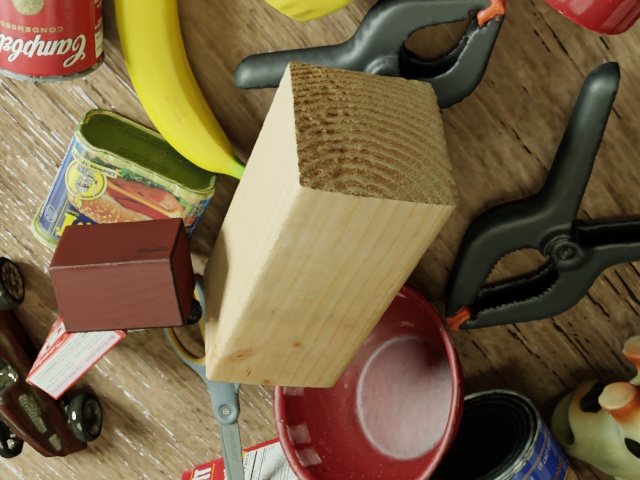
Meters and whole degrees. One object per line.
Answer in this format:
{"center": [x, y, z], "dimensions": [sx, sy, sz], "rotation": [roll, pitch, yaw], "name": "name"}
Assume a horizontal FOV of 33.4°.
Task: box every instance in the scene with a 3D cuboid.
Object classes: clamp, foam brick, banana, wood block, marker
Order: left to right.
{"center": [-0.123, 0.022, 0.668], "dimensions": [0.078, 0.053, 0.051], "rotation": [-3, 121, 5], "name": "foam brick"}
{"center": [-0.112, 0.052, 0.737], "dimensions": [0.020, 0.020, 0.121], "rotation": [40, 156, -20], "name": "marker"}
{"center": [-0.088, -0.118, 0.646], "dimensions": [0.070, 0.037, 0.198], "rotation": [-8, 121, 16], "name": "banana"}
{"center": [-0.004, 0.001, 0.645], "dimensions": [0.090, 0.091, 0.206], "rotation": [6, 143, -18], "name": "wood block"}
{"center": [0.045, -0.093, 0.650], "dimensions": [0.172, 0.039, 0.120], "rotation": [-21, 126, 28], "name": "clamp"}
{"center": [0.170, 0.001, 0.700], "dimensions": [0.164, 0.036, 0.210], "rotation": [34, 123, -16], "name": "clamp"}

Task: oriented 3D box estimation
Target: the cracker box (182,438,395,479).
{"center": [0.014, 0.230, 0.855], "dimensions": [0.214, 0.072, 0.164], "rotation": [-23, 119, 21], "name": "cracker box"}

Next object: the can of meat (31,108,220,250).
{"center": [-0.126, -0.027, 0.703], "dimensions": [0.102, 0.057, 0.084], "rotation": [24, 121, -12], "name": "can of meat"}

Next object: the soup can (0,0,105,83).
{"center": [-0.160, -0.151, 0.614], "dimensions": [0.068, 0.068, 0.102], "rotation": [7, 124, 1], "name": "soup can"}

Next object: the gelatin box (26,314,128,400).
{"center": [-0.164, 0.060, 0.756], "dimensions": [0.030, 0.073, 0.089], "rotation": [38, 120, -18], "name": "gelatin box"}

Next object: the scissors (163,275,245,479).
{"center": [-0.053, 0.111, 0.781], "dimensions": [0.096, 0.016, 0.202], "rotation": [-20, 103, 8], "name": "scissors"}

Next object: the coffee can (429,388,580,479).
{"center": [0.139, 0.191, 0.763], "dimensions": [0.103, 0.102, 0.140], "rotation": [-24, 116, 21], "name": "coffee can"}

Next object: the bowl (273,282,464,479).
{"center": [0.043, 0.107, 0.741], "dimensions": [0.162, 0.162, 0.055], "rotation": [-40, 145, 28], "name": "bowl"}

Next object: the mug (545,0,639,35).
{"center": [0.146, -0.171, 0.561], "dimensions": [0.117, 0.093, 0.082], "rotation": [47, 127, 12], "name": "mug"}

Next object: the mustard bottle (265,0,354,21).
{"center": [0.039, -0.180, 0.542], "dimensions": [0.192, 0.058, 0.096], "rotation": [-13, 134, 38], "name": "mustard bottle"}
